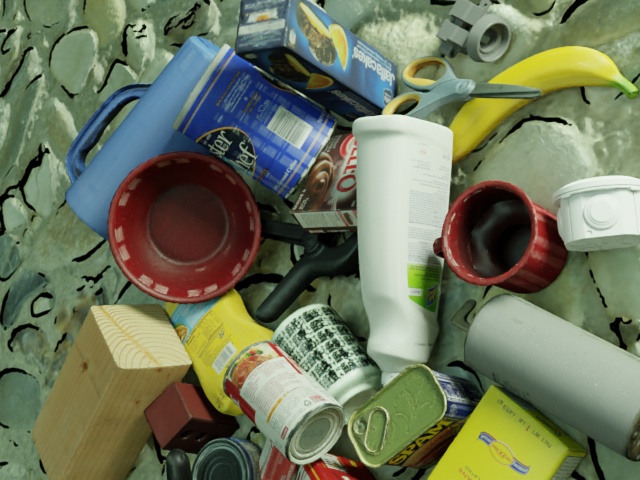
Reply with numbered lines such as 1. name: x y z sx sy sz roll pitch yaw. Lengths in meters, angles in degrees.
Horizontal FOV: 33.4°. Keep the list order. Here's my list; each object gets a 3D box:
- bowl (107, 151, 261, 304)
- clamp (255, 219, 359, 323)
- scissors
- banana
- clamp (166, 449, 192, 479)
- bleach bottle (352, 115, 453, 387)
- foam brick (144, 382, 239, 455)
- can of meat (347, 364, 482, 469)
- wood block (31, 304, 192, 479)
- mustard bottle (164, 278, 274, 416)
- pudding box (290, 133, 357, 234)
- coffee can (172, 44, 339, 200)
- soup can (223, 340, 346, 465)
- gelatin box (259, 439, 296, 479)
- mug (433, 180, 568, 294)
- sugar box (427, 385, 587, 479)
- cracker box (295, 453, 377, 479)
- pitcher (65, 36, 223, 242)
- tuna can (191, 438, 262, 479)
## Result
1. bowl: -0.143 -0.015 1.141 0.162 0.055 0.162 0 96 -3
2. clamp: -0.007 0.001 1.110 0.172 0.039 0.120 -30 59 20
3. scissors: 0.122 -0.129 1.012 0.096 0.016 0.202 -48 32 1
4. banana: 0.191 -0.133 0.991 0.198 0.037 0.069 -20 65 33
5. clamp: -0.139 0.332 1.102 0.210 0.036 0.165 52 129 29
6. bleach bottle: 0.073 0.016 0.990 0.068 0.102 0.251 0 85 43
7. foam brick: -0.136 0.190 1.133 0.053 0.078 0.051 -46 53 19
8. can of meat: 0.089 0.162 0.958 0.102 0.083 0.057 -43 56 21
9. wood block: -0.233 0.175 1.171 0.091 0.090 0.206 56 129 34
10. mustard bottle: -0.119 0.096 1.157 0.096 0.058 0.192 -54 52 10
11. pudding box: 0.033 -0.059 1.068 0.090 0.039 0.113 -2 50 38
12. coffee can: -0.067 -0.121 1.101 0.103 0.140 0.103 -56 7 11
13. soup can: -0.033 0.147 0.971 0.102 0.068 0.068 39 103 38
14. gelatin box: -0.034 0.199 1.049 0.089 0.030 0.073 -159 89 -85
15. mug: 0.158 0.004 0.950 0.117 0.081 0.093 -12 70 35
16. sugar box: 0.141 0.223 0.926 0.093 0.048 0.176 40 102 38
17. cracker box: -0.007 0.312 0.949 0.164 0.072 0.214 -162 91 -79
18. pitcher: -0.178 -0.113 1.218 0.243 0.149 0.145 -53 23 10
19. tuna can: -0.094 0.250 1.111 0.086 0.033 0.086 -12 70 35
